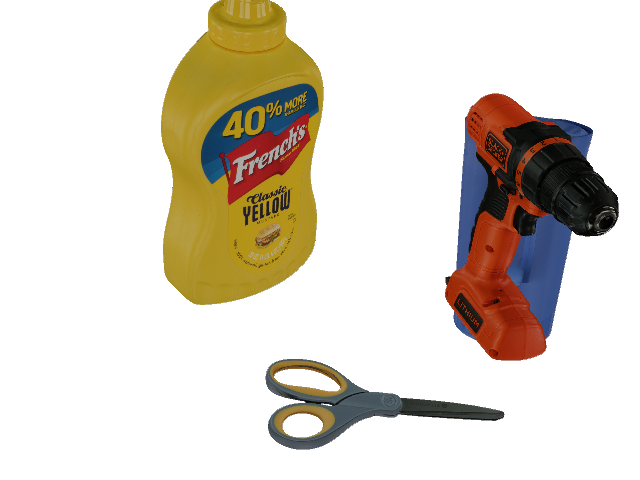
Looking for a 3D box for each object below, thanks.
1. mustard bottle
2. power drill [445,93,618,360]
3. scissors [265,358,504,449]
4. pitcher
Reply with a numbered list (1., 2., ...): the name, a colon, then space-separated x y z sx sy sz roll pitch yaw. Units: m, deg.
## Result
1. mustard bottle: -0.043 -0.058 0.596 0.096 0.192 0.058 -22 45 -30
2. power drill: 0.160 -0.001 0.838 0.057 0.188 0.184 -3 32 -18
3. scissors: 0.044 0.149 0.883 0.202 0.016 0.096 16 46 11
4. pitcher: 0.208 -0.011 1.141 0.148 0.243 0.145 -9 21 -38
